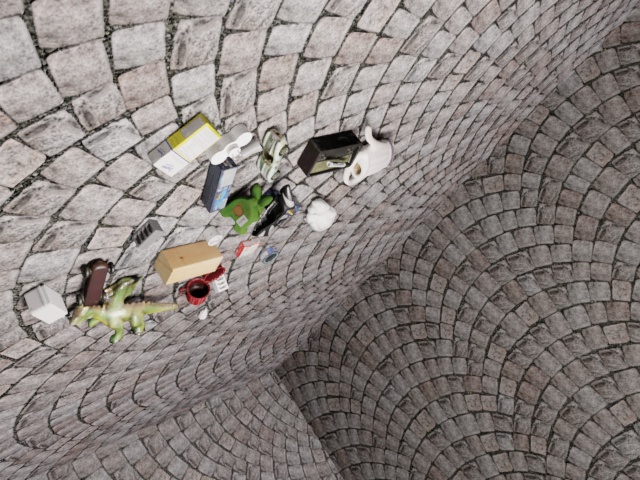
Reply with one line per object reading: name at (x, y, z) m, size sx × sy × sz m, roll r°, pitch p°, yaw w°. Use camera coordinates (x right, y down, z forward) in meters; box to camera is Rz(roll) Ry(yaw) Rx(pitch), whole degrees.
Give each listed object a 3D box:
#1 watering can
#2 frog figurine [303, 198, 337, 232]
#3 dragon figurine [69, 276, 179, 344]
watering can at (0.202, -0.339, 2.006) m, size 0.227 × 0.105 × 0.340 m, roll -27°, pitch 157°, yaw -31°
frog figurine at (0.007, -0.109, 2.166) m, size 0.138 × 0.124 × 0.157 m, roll -9°, pitch 162°, yaw -18°
dragon figurine at (-0.660, 0.220, 1.778) m, size 0.414 × 0.124 × 0.237 m, roll -21°, pitch 146°, yaw -42°
